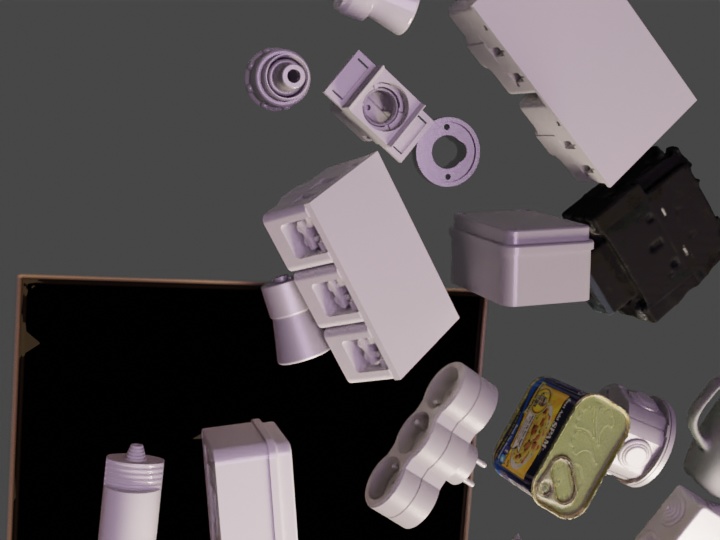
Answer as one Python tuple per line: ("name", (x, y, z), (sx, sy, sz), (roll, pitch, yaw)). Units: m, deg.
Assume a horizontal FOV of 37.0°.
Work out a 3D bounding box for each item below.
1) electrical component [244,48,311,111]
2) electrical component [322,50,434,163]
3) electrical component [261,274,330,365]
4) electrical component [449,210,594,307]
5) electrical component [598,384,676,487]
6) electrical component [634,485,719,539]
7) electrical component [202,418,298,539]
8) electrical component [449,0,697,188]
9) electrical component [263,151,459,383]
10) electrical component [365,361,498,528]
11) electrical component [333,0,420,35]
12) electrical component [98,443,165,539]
("electrical component", (-0.057, -0.142, 0.796), (0.048, 0.062, 0.048), (-2, 98, -18))
("electrical component", (0.010, -0.124, 0.821), (0.081, 0.064, 0.042), (41, 82, -19))
("electrical component", (-0.052, 0.036, 0.833), (0.044, 0.044, 0.065), (-19, 98, -16))
("electrical component", (0.125, -0.012, 0.849), (0.078, 0.113, 0.057), (-4, 101, -18))
("electrical component", (0.229, 0.141, 0.922), (0.051, 0.080, 0.080), (23, 89, -15))
("electrical component", (0.301, 0.253, 0.968), (0.100, 0.048, 0.099), (33, 99, -20))
("electrical component", (-0.084, 0.177, 0.821), (0.057, 0.078, 0.113), (-6, 99, -15))
("electrical component", (0.170, -0.172, 0.871), (0.105, 0.060, 0.186), (-44, 108, -9))
("electrical component", (0.000, 0.000, 0.822), (0.089, 0.062, 0.150), (-41, 111, -42))
("electrical component", (0.072, 0.151, 0.883), (0.074, 0.052, 0.138), (35, 85, -19))
("electrical component", (0.013, -0.209, 0.821), (0.055, 0.045, 0.045), (16, 92, -19))
("electrical component", (-0.172, 0.171, 0.808), (0.043, 0.043, 0.081), (5, 95, -19))
